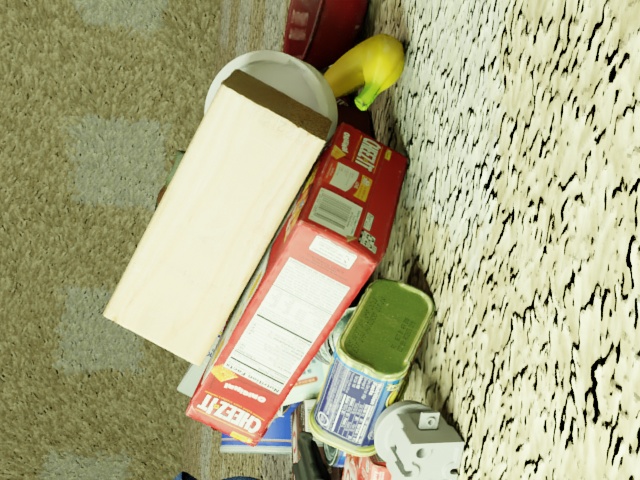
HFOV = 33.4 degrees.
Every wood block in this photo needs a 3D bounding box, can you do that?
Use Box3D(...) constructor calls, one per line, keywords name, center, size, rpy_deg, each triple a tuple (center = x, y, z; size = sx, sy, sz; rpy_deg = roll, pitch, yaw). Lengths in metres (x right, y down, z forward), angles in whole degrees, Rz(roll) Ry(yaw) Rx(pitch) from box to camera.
Box3D(name="wood block", center=(-0.080, -0.020, 0.842), size=(0.206, 0.090, 0.090), rpy_deg=(-60, 5, 17))

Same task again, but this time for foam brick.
Box3D(name="foam brick", center=(0.007, -0.094, 1.005), size=(0.051, 0.078, 0.053), rpy_deg=(-92, 12, -46))

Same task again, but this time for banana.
Box3D(name="banana", center=(0.036, -0.147, 0.916), size=(0.037, 0.069, 0.198), rpy_deg=(53, 179, -11))

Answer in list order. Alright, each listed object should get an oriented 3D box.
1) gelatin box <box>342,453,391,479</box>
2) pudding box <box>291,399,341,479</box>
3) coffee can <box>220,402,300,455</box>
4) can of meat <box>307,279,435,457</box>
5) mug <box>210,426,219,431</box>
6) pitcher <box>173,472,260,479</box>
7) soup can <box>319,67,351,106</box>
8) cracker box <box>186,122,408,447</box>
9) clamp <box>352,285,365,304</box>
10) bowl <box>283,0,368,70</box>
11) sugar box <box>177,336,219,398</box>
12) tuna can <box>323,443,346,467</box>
Box3D(name="gelatin box", center=(0.040, 0.191, 0.851), size=(0.089, 0.030, 0.073), rpy_deg=(-118, 34, -71))
Box3D(name="pudding box", center=(-0.005, 0.220, 1.059), size=(0.090, 0.039, 0.113), rpy_deg=(121, 150, -69))
Box3D(name="coffee can", center=(-0.056, 0.166, 1.181), size=(0.103, 0.102, 0.140), rpy_deg=(133, 140, -74))
Box3D(name="can of meat", center=(0.038, 0.088, 0.762), size=(0.102, 0.057, 0.084), rpy_deg=(-57, -13, -49))
Box3D(name="mug", center=(-0.082, 0.199, 1.298), size=(0.093, 0.117, 0.081), rpy_deg=(54, 160, 18))
Box3D(name="pitcher", center=(-0.087, 0.333, 1.127), size=(0.243, 0.149, 0.145), rpy_deg=(176, 96, -82))
Box3D(name="soup can", center=(-0.001, -0.128, 1.083), size=(0.102, 0.068, 0.068), rpy_deg=(-101, 18, -57))
Box3D(name="cracker box", center=(-0.016, 0.035, 0.848), size=(0.214, 0.072, 0.164), rpy_deg=(-59, 6, 33))
Box3D(name="clamp", center=(-0.006, 0.001, 0.982), size=(0.165, 0.036, 0.210), rpy_deg=(28, 130, 34))
Box3D(name="bowl", center=(0.010, -0.235, 1.066), size=(0.162, 0.055, 0.162), rpy_deg=(-169, 90, -77))
Box3D(name="sugar box", center=(-0.108, 0.105, 1.291), size=(0.093, 0.048, 0.176), rpy_deg=(-53, 11, 54))
Box3D(name="tuna can", center=(0.026, 0.156, 0.932), size=(0.086, 0.033, 0.086), rpy_deg=(-176, 90, -80))
